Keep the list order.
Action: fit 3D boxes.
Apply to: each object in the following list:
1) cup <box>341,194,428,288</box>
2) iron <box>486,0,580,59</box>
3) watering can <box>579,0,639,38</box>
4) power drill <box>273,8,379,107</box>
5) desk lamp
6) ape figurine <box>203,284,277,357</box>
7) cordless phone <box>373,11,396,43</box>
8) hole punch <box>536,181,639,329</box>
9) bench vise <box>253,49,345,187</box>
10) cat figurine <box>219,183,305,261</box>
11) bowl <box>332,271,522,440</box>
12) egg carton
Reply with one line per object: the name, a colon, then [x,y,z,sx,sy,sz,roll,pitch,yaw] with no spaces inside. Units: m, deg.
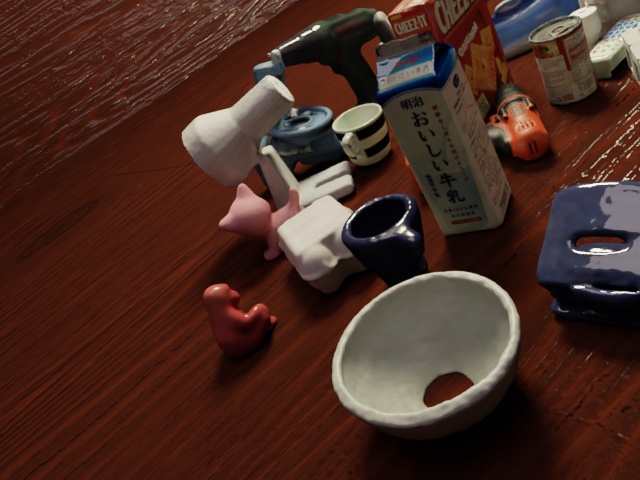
cup: [0.089,0.013,0.633,0.092,0.095,0.117,-39,29,-12]
iron: [0.328,-0.409,1.013,0.258,0.142,0.118,-26,29,11]
watering can: [0.439,-0.426,0.878,0.100,0.194,0.173,-12,34,32]
power drill: [0.044,-0.322,1.083,0.230,0.209,0.075,-40,30,-15]
desk lamp: [-0.081,-0.138,0.909,0.203,0.214,0.118,-25,29,12]
ape figurine: [-0.108,0.091,0.704,0.077,0.092,0.076,6,46,48]
cordless phone: [0.149,-0.331,1.019,0.094,0.185,0.147,-24,30,15]
hole punch: [0.247,0.011,0.486,0.108,0.091,0.101,2,43,46]
bench vise: [-0.076,-0.204,1.002,0.207,0.220,0.121,-30,29,3]
cat figurine: [-0.078,-0.035,0.846,0.127,0.118,0.067,-22,30,17]
bowl: [0.098,0.109,0.495,0.167,0.075,0.167,-24,30,15]
egg carton: [0.007,0.003,0.755,0.107,0.069,0.150,-35,29,-5]
